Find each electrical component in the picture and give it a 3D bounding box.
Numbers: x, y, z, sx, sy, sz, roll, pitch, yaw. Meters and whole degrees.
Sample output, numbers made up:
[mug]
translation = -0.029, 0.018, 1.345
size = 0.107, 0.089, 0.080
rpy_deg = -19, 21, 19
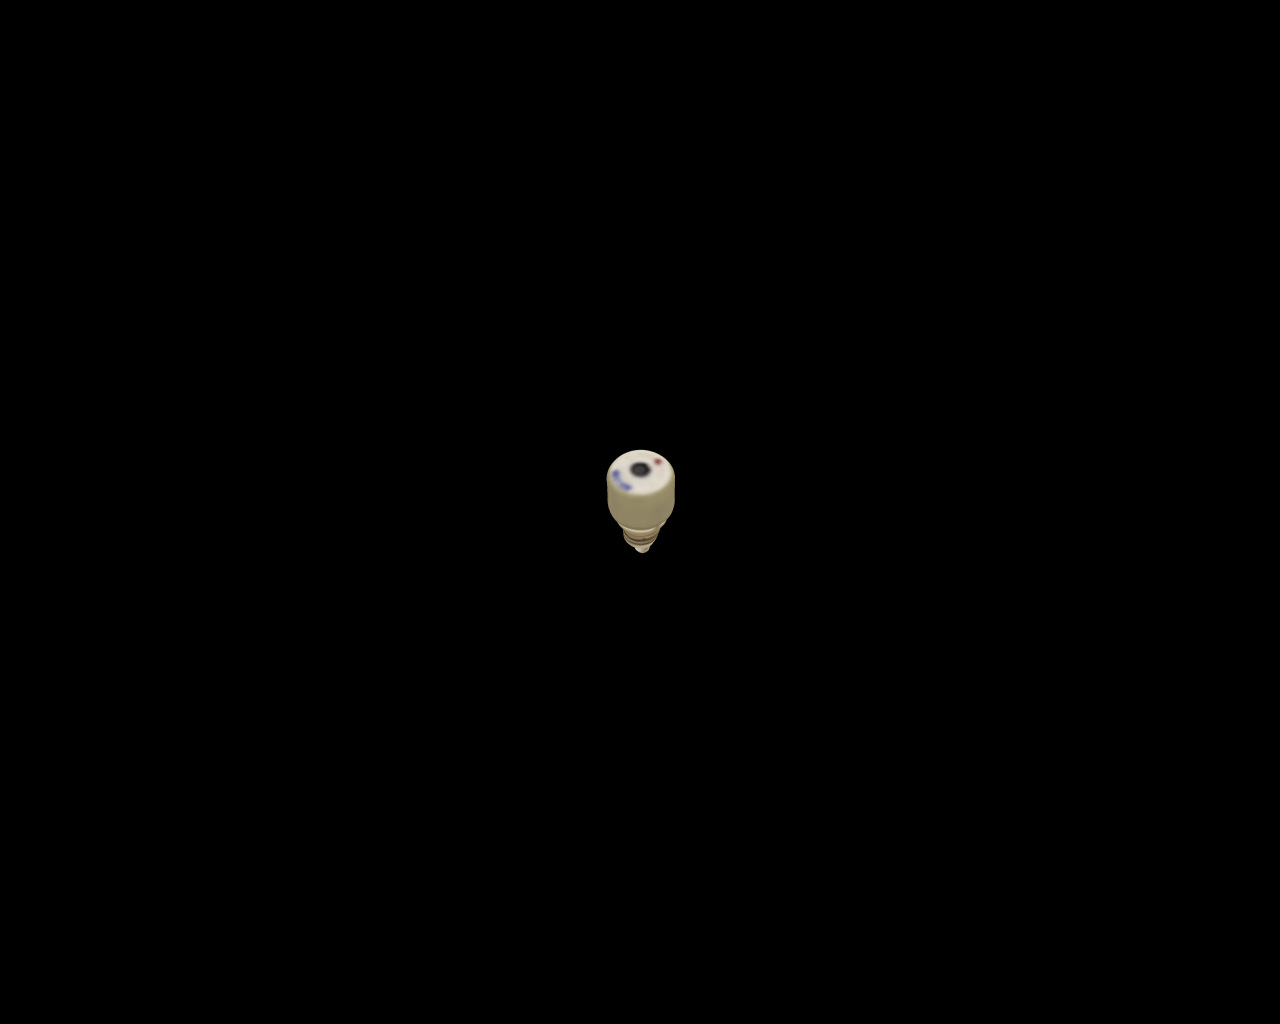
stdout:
[electrical component]
translation = 0.001, -0.003, 0.650
size = 0.040, 0.040, 0.078
rpy_deg = 0, -41, 0
